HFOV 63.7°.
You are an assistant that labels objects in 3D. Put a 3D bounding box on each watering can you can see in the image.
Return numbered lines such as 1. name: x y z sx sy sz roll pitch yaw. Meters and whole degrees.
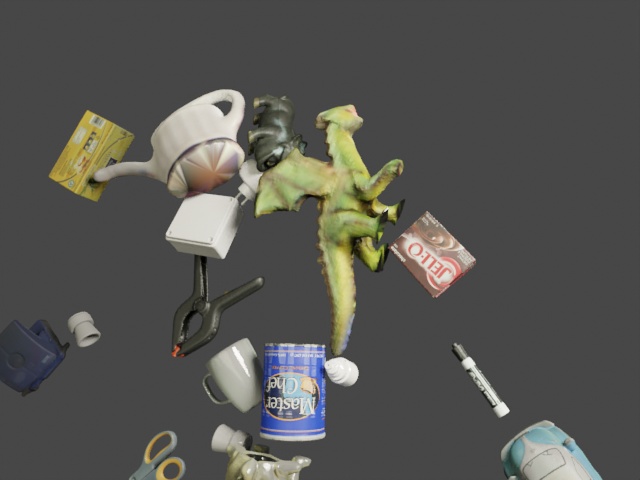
1. watering can: -0.282 -0.163 1.002 0.347 0.102 0.229 -34 50 2

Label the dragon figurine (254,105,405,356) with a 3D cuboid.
1. dragon figurine: 0.003 -0.043 0.864 0.244 0.121 0.413 19 81 17
